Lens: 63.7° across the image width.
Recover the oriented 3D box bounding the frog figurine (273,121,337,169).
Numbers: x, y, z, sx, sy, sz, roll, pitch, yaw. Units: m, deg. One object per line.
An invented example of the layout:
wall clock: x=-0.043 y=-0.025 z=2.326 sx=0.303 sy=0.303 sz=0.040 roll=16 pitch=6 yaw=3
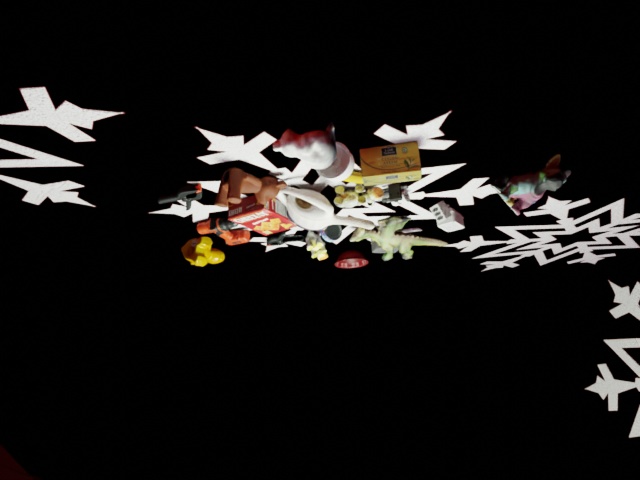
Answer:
frog figurine: x=-0.040 y=-0.240 z=1.352 sx=0.160 sy=0.123 sz=0.137 roll=-12 pitch=-179 yaw=-10

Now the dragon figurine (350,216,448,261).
dragon figurine: x=0.326 y=-0.022 z=2.107 sx=0.410 sy=0.125 sz=0.238 roll=-6 pitch=153 yaw=4

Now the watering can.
watering can: x=0.005 y=-0.087 z=1.723 sx=0.348 sy=0.105 sz=0.221 roll=24 pitch=165 yaw=2
